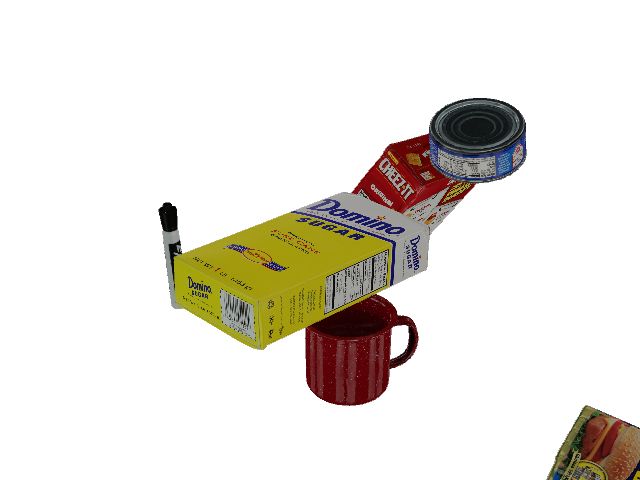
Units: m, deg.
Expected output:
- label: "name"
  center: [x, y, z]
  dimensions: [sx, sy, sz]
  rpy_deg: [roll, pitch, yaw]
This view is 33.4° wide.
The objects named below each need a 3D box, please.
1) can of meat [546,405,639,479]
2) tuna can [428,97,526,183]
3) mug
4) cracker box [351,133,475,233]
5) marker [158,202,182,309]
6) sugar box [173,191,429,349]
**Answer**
- label: "can of meat"
  center: [0.216, 0.177, 0.784]
  dimensions: [0.084, 0.057, 0.101]
  rpy_deg: [22, 39, 23]
- label: "tuna can"
  center: [0.138, -0.090, 0.942]
  dimensions: [0.086, 0.034, 0.086]
  rpy_deg: [-5, 41, 4]
- label: "mug"
  center: [0.038, 0.103, 1.032]
  dimensions: [0.117, 0.081, 0.093]
  rpy_deg: [-8, 29, -15]
- label: "cracker box"
  center: [0.085, -0.033, 1.247]
  dimensions: [0.163, 0.072, 0.214]
  rpy_deg: [-22, -23, -49]
- label: "marker"
  center: [-0.154, 0.016, 1.118]
  dimensions: [0.020, 0.121, 0.020]
  rpy_deg: [-3, 28, 1]
- label: "sugar box"
  center: [-0.011, 0.016, 0.785]
  dimensions: [0.093, 0.048, 0.175]
  rpy_deg: [25, 37, 38]
